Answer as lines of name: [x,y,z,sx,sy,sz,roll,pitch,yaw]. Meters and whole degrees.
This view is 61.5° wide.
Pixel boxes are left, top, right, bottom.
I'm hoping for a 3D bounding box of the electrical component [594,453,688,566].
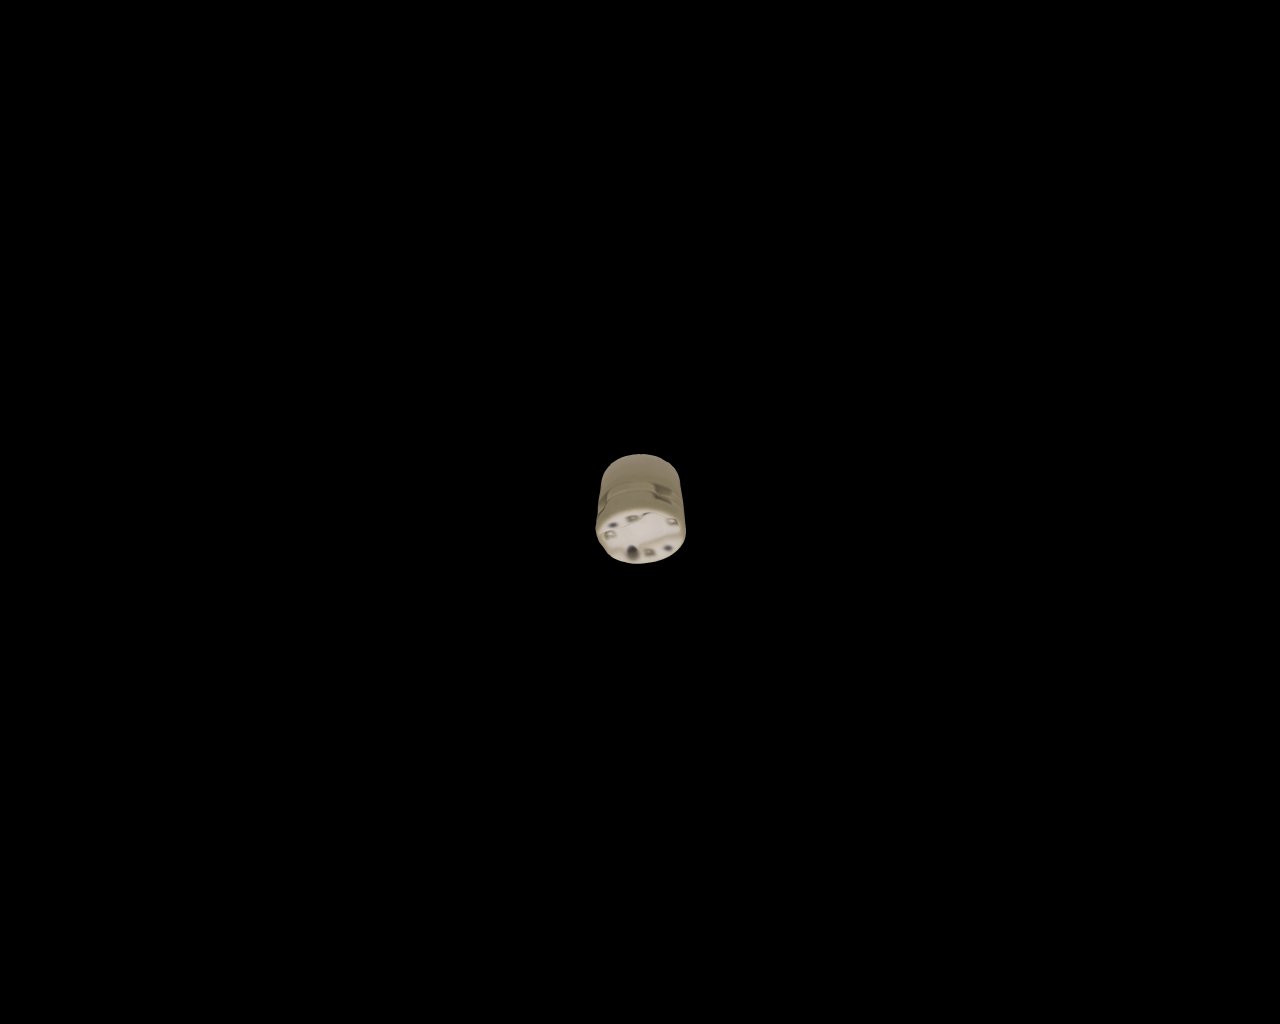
electrical component: [0.001,-0.003,0.650,0.055,0.047,0.055,0,-40,0]
